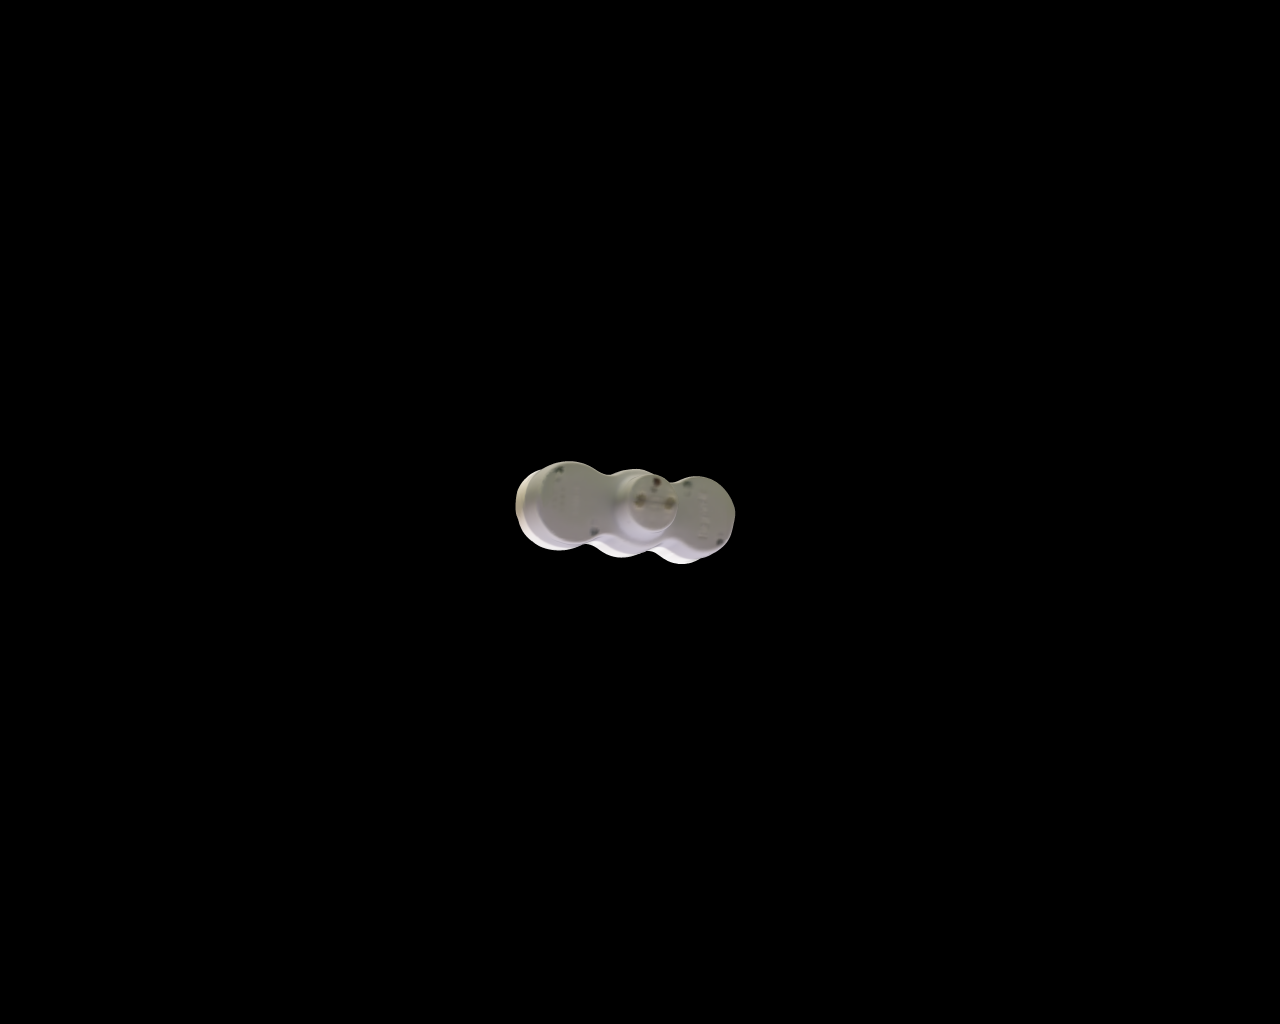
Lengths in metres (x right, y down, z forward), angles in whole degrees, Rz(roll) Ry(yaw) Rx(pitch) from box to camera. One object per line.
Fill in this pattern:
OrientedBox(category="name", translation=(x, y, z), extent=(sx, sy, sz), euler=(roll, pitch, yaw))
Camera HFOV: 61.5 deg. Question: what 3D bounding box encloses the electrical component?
OrientedBox(category="electrical component", translation=(0.001, -0.003, 0.650), extent=(0.138, 0.052, 0.073), euler=(7, -15, -26))
